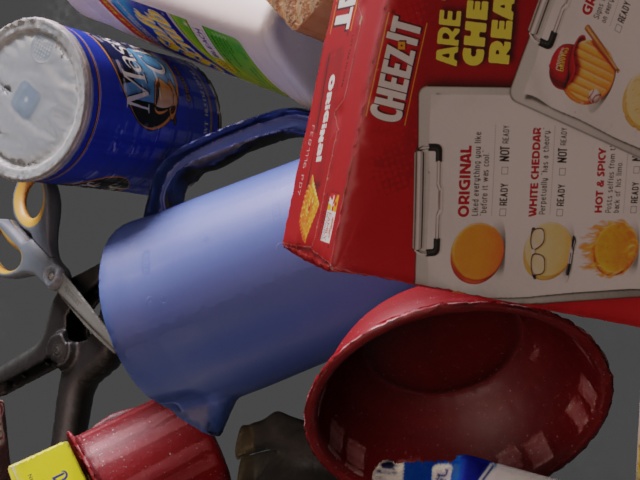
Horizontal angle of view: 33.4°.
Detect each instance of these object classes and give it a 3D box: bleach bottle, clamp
[{"bbox_3d":[-0.093,-0.158,0.725,0.251,0.102,0.068,21,75,37],"label":"bleach bottle"},{"bbox_3d":[-0.191,0.083,0.796,0.120,0.039,0.171,29,95,28],"label":"clamp"}]

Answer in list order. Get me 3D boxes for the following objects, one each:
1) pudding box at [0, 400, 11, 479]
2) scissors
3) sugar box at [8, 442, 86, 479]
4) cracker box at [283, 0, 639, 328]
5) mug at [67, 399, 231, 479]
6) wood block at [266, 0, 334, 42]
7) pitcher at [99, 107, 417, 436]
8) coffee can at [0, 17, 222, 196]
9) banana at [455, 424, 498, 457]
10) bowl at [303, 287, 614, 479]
[{"bbox_3d":[-0.290,0.187,0.850,0.090,0.039,0.113,-11,81,29],"label":"pudding box"},{"bbox_3d":[-0.191,0.007,0.787,0.202,0.016,0.096,20,90,43],"label":"scissors"},{"bbox_3d":[-0.169,0.205,0.717,0.093,0.048,0.176,61,159,17],"label":"sugar box"},{"bbox_3d":[0.105,-0.052,0.464,0.072,0.213,0.164,-161,83,-68],"label":"cracker box"},{"bbox_3d":[-0.116,0.147,0.716,0.117,0.081,0.093,32,143,57],"label":"mug"},{"bbox_3d":[0.040,-0.153,0.574,0.090,0.205,0.091,-48,67,19],"label":"wood block"},{"bbox_3d":[-0.004,0.001,0.645,0.243,0.145,0.149,-22,111,24],"label":"pitcher"},{"bbox_3d":[-0.148,-0.085,0.718,0.103,0.140,0.103,-1,88,30],"label":"coffee can"},{"bbox_3d":[0.077,0.186,0.637,0.070,0.037,0.198,22,99,30],"label":"banana"},{"bbox_3d":[0.070,0.074,0.573,0.162,0.162,0.055,-37,34,24],"label":"bowl"}]
